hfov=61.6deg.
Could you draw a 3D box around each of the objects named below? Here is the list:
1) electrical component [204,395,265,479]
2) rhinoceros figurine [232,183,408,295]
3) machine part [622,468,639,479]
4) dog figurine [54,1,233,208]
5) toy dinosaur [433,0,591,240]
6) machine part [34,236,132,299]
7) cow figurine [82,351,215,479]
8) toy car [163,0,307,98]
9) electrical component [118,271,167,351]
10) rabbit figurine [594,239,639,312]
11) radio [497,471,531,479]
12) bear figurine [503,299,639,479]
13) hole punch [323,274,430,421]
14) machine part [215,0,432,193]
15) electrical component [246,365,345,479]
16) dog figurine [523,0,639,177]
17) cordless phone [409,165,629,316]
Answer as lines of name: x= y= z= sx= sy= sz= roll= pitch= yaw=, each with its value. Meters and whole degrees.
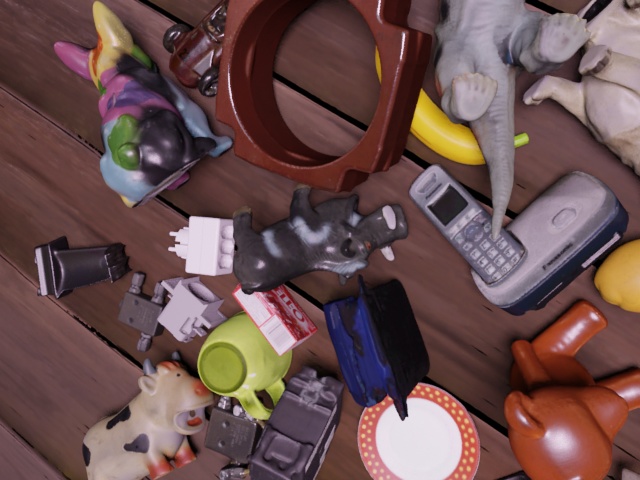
electrical component: x=-0.098 y=0.227 z=0.631 sx=0.078 sy=0.045 sz=0.102 roll=20 pitch=96 yaw=14
rhinoceros figurine: x=-0.001 y=-0.002 z=0.562 sx=0.190 sy=0.073 sz=0.112 roll=-17 pitch=46 yaw=-15
machine part: x=0.289 y=0.338 z=0.503 sx=0.079 sy=0.079 sz=0.243 roll=1 pitch=91 yaw=16
dog figurine: x=-0.217 y=-0.156 z=0.603 sx=0.108 sy=0.191 sz=0.219 roll=-37 pitch=96 yaw=20
toy dinosaur: x=0.161 y=-0.218 z=0.500 sx=0.131 sy=0.192 sz=0.404 roll=10 pitch=104 yaw=4
machine part: x=-0.314 y=0.034 z=0.698 sx=0.139 sy=0.039 sz=0.084 roll=-5 pitch=84 yaw=18
cow figurine: x=-0.205 y=0.219 z=0.643 sx=0.195 sy=0.085 sz=0.127 roll=-32 pitch=77 yaw=20
toy car: x=-0.099 y=-0.258 z=0.628 sx=0.202 sy=0.053 sz=0.089 roll=-39 pitch=77 yaw=14
electrical component: x=-0.225 y=0.091 z=0.680 sx=0.063 sy=0.021 sz=0.094 roll=19 pitch=96 yaw=16
rabbit figurine: x=0.341 y=0.045 z=0.472 sx=0.173 sy=0.121 sz=0.162 roll=27 pitch=96 yaw=34
radio: x=0.119 y=0.320 z=0.524 sx=0.230 sy=0.131 sz=0.073 roll=-29 pitch=84 yaw=14
bear figurine: x=0.222 y=0.136 z=0.460 sx=0.132 sy=0.195 sz=0.120 roll=-36 pitch=78 yaw=12
hole punch: x=0.046 y=0.108 z=0.558 sx=0.092 sy=0.115 sz=0.142 roll=-18 pitch=85 yaw=24
machine part: x=-0.001 y=-0.164 z=0.552 sx=0.202 sy=0.087 sz=0.200 roll=23 pitch=115 yaw=24
electrical component: x=-0.024 y=0.213 z=0.564 sx=0.058 sy=0.115 sz=0.134 roll=23 pitch=140 yaw=16
dog figurine: x=0.315 y=-0.136 z=0.497 sx=0.190 sy=0.121 sz=0.172 roll=34 pitch=87 yaw=-9
cordless phone: x=0.187 y=-0.031 z=0.534 sx=0.146 sy=0.088 sz=0.184 roll=-48 pitch=60 yaw=18
